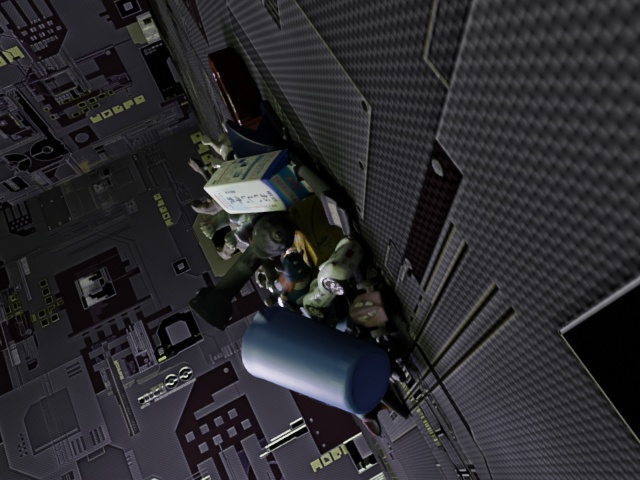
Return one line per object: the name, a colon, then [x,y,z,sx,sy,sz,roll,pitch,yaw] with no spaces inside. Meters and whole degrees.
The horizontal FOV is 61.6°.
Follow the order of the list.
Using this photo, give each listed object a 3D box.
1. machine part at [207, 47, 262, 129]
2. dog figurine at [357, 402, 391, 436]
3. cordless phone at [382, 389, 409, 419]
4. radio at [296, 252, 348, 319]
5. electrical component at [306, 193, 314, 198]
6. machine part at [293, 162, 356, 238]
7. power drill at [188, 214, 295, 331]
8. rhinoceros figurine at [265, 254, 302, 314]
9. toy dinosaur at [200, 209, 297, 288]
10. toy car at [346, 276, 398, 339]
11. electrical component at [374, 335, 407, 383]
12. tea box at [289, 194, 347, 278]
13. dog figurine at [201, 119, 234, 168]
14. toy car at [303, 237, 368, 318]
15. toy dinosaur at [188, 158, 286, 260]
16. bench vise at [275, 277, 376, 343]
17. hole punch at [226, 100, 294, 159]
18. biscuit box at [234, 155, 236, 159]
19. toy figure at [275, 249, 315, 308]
machine part: [-0.163,-0.289,1.062,0.179,0.056,0.179,62,172,16]
dog figurine: [0.100,0.362,1.258,0.219,0.108,0.191,35,176,46]
cordless phone: [0.113,0.299,1.149,0.184,0.089,0.146,45,172,-6]
radio: [0.010,0.133,1.239,0.131,0.073,0.229,51,166,52]
electrical component: [-0.022,-0.080,0.962,0.063,0.021,0.093,58,170,34]
machine part: [0.008,-0.066,0.783,0.139,0.039,0.084,51,174,39]
power drill: [-0.120,0.041,0.864,0.086,0.207,0.232,34,-175,-7]
rhinoceros figurine: [-0.078,0.102,1.175,0.190,0.073,0.112,60,-164,-28]
toy dinosaur: [-0.125,-0.089,1.131,0.131,0.192,0.405,53,-152,-37]
toy car: [0.072,0.109,0.836,0.202,0.053,0.089,110,146,-80]
electrical component: [0.114,0.196,0.907,0.078,0.045,0.102,50,172,2]
tea box: [-0.002,-0.003,0.917,0.098,0.068,0.169,60,170,12]
dog figurine: [-0.239,-0.245,1.555,0.172,0.121,0.190,65,-174,8]
toy car: [0.018,0.063,0.842,0.056,0.073,0.201,34,151,2]
toy dinosaur: [-0.176,-0.023,1.356,0.198,0.105,0.471,-32,97,42]
bench vise: [-0.006,0.148,1.056,0.240,0.129,0.224,50,155,-7]
hole punch: [-0.104,-0.170,0.973,0.116,0.092,0.142,55,165,26]
biscuit box: [-0.152,-0.144,1.393,0.202,0.063,0.059,64,171,-11]
toy figure: [-0.038,0.069,0.921,0.058,0.064,0.154,22,155,11]
